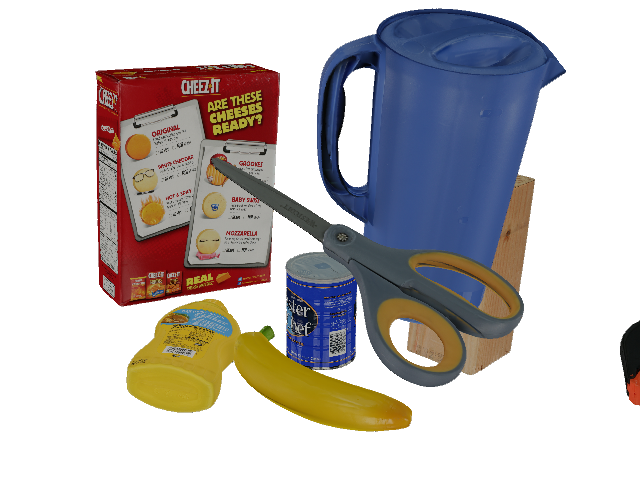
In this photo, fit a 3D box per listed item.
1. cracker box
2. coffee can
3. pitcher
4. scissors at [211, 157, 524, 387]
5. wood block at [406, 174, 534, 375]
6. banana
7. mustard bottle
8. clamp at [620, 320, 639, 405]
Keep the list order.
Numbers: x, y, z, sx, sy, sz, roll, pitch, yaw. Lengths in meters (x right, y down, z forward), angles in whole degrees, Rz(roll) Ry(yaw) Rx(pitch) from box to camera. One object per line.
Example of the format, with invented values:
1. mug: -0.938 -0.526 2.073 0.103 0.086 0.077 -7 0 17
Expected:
1. cracker box: -0.128 -0.057 1.019 0.163 0.214 0.072 -8 21 -31
2. coffee can: 0.002 0.099 1.524 0.103 0.140 0.103 0 21 0
3. pitcher: 0.087 -0.056 0.865 0.149 0.243 0.144 26 37 29
4. scissors: 0.011 0.017 0.589 0.202 0.096 0.016 21 -40 10
5. wood block: 0.164 0.028 1.171 0.090 0.206 0.090 19 24 34
6. banana: -0.015 0.109 0.852 0.069 0.037 0.198 -24 31 -30
7. mustard bottle: -0.140 0.115 1.179 0.096 0.058 0.191 8 25 7
8. clamp: 0.317 0.078 0.960 0.171 0.039 0.120 -33 37 -25
